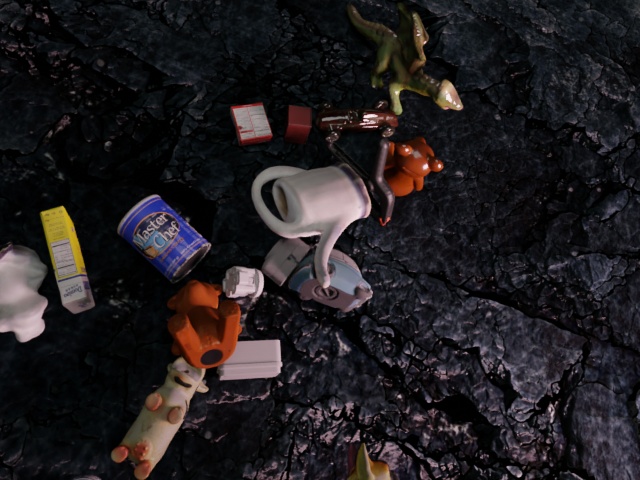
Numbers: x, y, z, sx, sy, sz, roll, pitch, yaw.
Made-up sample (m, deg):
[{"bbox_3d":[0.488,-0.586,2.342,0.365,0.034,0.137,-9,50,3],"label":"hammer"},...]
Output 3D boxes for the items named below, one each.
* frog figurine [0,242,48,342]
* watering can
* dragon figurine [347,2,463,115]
[{"bbox_3d":[-0.533,0.092,0.897,0.140,0.122,0.157,-50,123,-31],"label":"frog figurine"},{"bbox_3d":[0.003,-0.051,1.016,0.226,0.101,0.354,-18,47,-22],"label":"watering can"},{"bbox_3d":[0.185,-0.446,1.180,0.123,0.239,0.413,-31,82,-16],"label":"dragon figurine"}]
